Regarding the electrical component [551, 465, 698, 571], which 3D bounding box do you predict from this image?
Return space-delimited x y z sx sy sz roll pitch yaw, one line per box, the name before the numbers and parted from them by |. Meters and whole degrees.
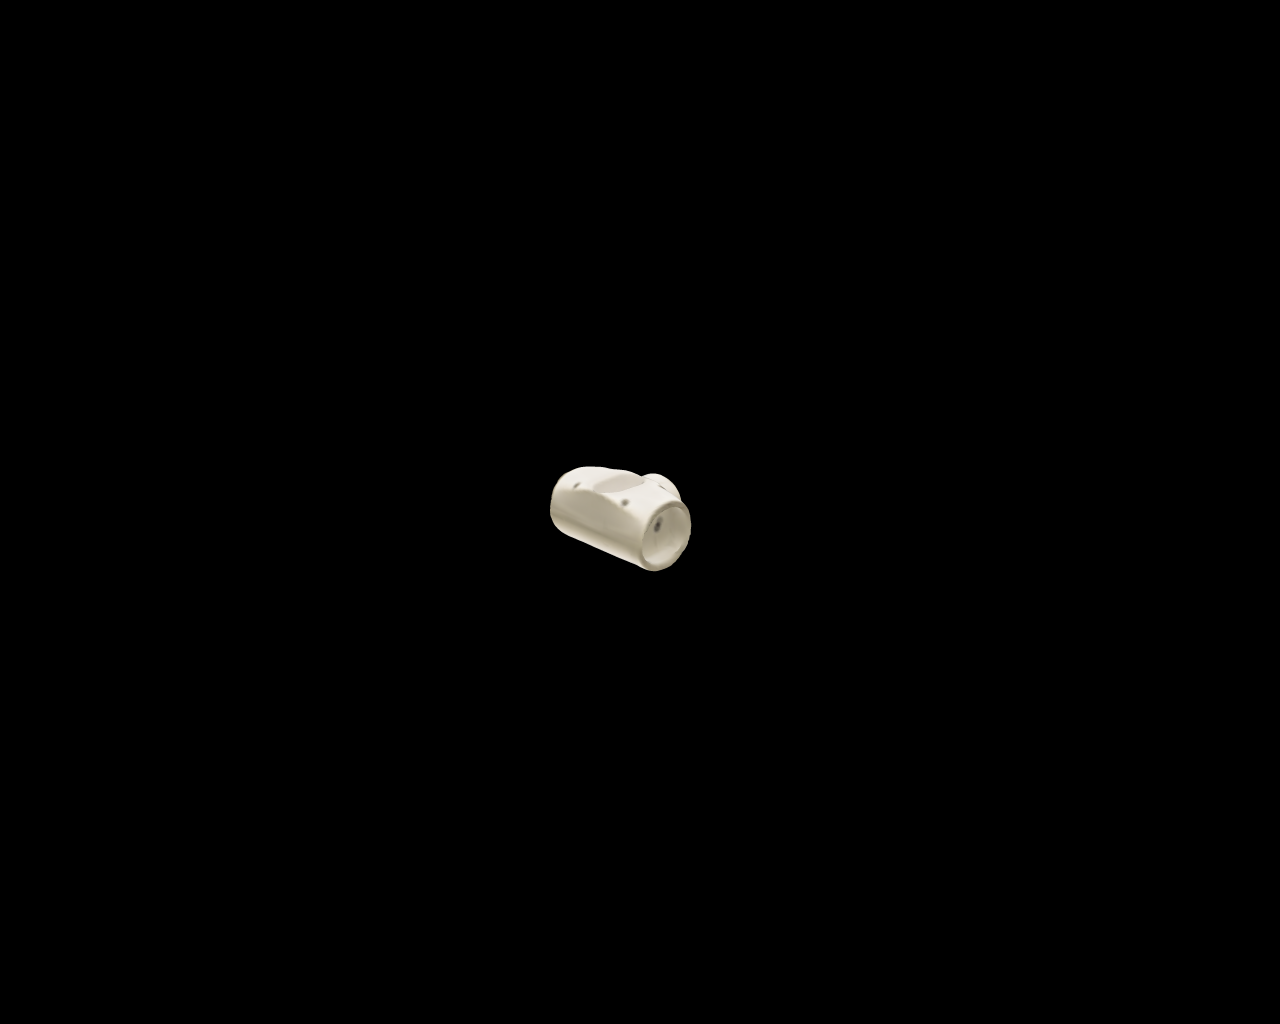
electrical component | 0.001 -0.003 0.650 0.079 0.043 0.077 -22 32 -40
